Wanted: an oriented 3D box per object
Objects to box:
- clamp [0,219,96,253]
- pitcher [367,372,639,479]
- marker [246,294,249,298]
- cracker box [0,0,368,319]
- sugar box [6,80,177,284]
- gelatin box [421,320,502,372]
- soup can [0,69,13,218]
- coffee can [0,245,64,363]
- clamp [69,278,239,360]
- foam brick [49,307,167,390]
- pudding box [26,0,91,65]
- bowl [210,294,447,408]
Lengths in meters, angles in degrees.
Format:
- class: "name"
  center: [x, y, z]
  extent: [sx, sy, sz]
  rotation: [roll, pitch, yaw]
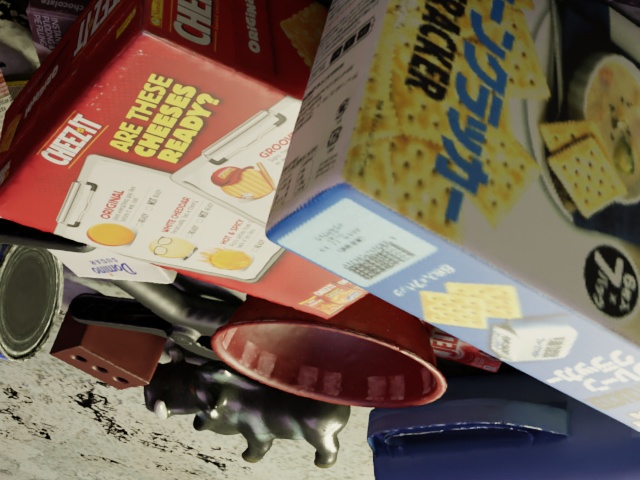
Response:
- class: "clamp"
  center: [-0.233, -0.017, 0.690]
  extent: [0.164, 0.036, 0.210]
  rotation: [30, 153, -14]
- class: "pitcher"
  center: [0.163, 0.154, 0.790]
  extent: [0.243, 0.149, 0.145]
  rotation: [-14, 100, 36]
- class: "marker"
  center: [0.000, 0.044, 0.787]
  extent: [0.121, 0.020, 0.020]
  rotation: [0, 148, 25]
- class: "cracker box"
  center: [-0.032, -0.045, 0.536]
  extent: [0.213, 0.072, 0.164]
  rotation: [20, 143, -31]
- class: "sugar box"
  center: [-0.170, -0.034, 0.704]
  extent: [0.093, 0.048, 0.176]
  rotation: [3, 152, 30]
- class: "gelatin box"
  center: [0.101, 0.058, 0.750]
  extent: [0.073, 0.030, 0.089]
  rotation: [15, 151, 1]
- class: "soup can"
  center: [-0.195, -0.061, 0.565]
  extent: [0.069, 0.068, 0.102]
  rotation: [-6, 108, 34]
- class: "coffee can"
  center: [-0.284, 0.034, 0.820]
  extent: [0.140, 0.102, 0.103]
  rotation: [7, 150, 15]
- class: "clamp"
  center: [-0.109, 0.058, 0.844]
  extent: [0.171, 0.039, 0.120]
  rotation: [15, 158, -12]
- class: "foam brick"
  center: [-0.182, 0.090, 0.921]
  extent: [0.078, 0.051, 0.053]
  rotation: [34, 147, -30]
- class: "pudding box"
  center: [-0.101, -0.092, 0.576]
  extent: [0.090, 0.039, 0.113]
  rotation: [12, 152, 4]
- class: "bowl"
  center: [0.010, 0.063, 0.725]
  extent: [0.162, 0.055, 0.162]
  rotation: [10, 157, 4]
